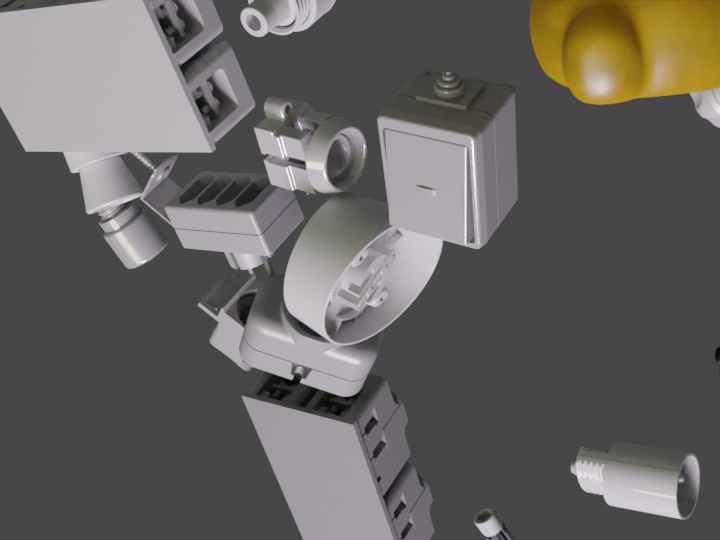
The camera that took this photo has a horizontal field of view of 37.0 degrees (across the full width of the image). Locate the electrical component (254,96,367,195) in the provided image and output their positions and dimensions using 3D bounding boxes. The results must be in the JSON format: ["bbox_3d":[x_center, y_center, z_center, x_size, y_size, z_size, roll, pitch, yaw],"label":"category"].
[{"bbox_3d":[-0.029,-0.075,0.677,0.055,0.048,0.066,19,138,36],"label":"electrical component"}]

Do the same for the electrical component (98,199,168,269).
[{"bbox_3d":[-0.185,-0.037,0.844,0.040,0.040,0.078,-11,120,45],"label":"electrical component"}]

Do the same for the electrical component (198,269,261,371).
[{"bbox_3d":[-0.086,0.044,0.843,0.081,0.042,0.063,39,144,2],"label":"electrical component"}]

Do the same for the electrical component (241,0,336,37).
[{"bbox_3d":[-0.042,-0.151,0.596,0.043,0.062,0.043,22,139,21],"label":"electrical component"}]

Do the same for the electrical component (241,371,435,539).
[{"bbox_3d":[-0.011,0.159,0.882,0.105,0.060,0.186,10,133,32],"label":"electrical component"}]

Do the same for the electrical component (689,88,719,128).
[{"bbox_3d":[0.184,-0.092,0.494,0.035,0.035,0.061,48,139,-11],"label":"electrical component"}]

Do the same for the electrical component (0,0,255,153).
[{"bbox_3d":[-0.168,-0.139,0.713,0.186,0.060,0.105,5,131,36],"label":"electrical component"}]

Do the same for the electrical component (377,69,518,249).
[{"bbox_3d":[0.049,-0.066,0.608,0.062,0.061,0.096,16,137,27],"label":"electrical component"}]

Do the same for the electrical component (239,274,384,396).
[{"bbox_3d":[-0.034,0.044,0.776,0.095,0.053,0.059,19,141,-3],"label":"electrical component"}]

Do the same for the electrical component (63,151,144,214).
[{"bbox_3d":[-0.191,-0.075,0.799,0.045,0.045,0.055,-16,97,46],"label":"electrical component"}]

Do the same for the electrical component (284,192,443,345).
[{"bbox_3d":[0.000,0.000,0.689,0.064,0.099,0.099,26,141,26],"label":"electrical component"}]

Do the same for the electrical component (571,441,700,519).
[{"bbox_3d":[0.180,0.137,0.718,0.081,0.043,0.043,3,130,37],"label":"electrical component"}]

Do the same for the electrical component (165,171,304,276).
[{"bbox_3d":[-0.083,-0.026,0.766,0.083,0.047,0.075,6,131,35],"label":"electrical component"}]
